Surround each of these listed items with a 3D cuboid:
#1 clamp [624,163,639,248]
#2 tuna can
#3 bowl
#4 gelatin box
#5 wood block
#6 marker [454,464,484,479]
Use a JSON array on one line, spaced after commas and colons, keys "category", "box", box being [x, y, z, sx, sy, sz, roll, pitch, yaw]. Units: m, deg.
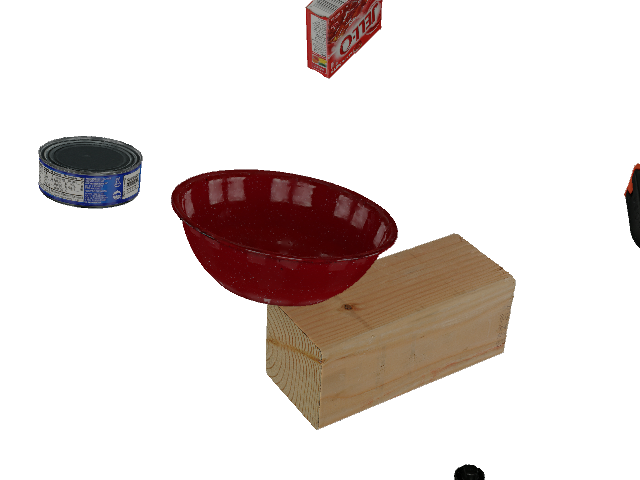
[{"category": "clamp", "box": [0.269, 0.009, 0.698, 0.120, 0.039, 0.171, -4, 46, -23]}, {"category": "tuna can", "box": [-0.194, -0.058, 0.900, 0.086, 0.034, 0.086, 7, 24, -3]}, {"category": "bowl", "box": [-0.029, 0.003, 0.761, 0.162, 0.055, 0.162, 9, 22, -4]}, {"category": "gelatin box", "box": [0.024, -0.206, 0.989, 0.030, 0.089, 0.073, 31, -32, 22]}, {"category": "wood block", "box": [0.062, 0.076, 0.954, 0.205, 0.090, 0.091, -17, 38, -27]}, {"category": "marker", "box": [0.090, 0.188, 0.683, 0.020, 0.121, 0.020, 1, 36, -1]}]
